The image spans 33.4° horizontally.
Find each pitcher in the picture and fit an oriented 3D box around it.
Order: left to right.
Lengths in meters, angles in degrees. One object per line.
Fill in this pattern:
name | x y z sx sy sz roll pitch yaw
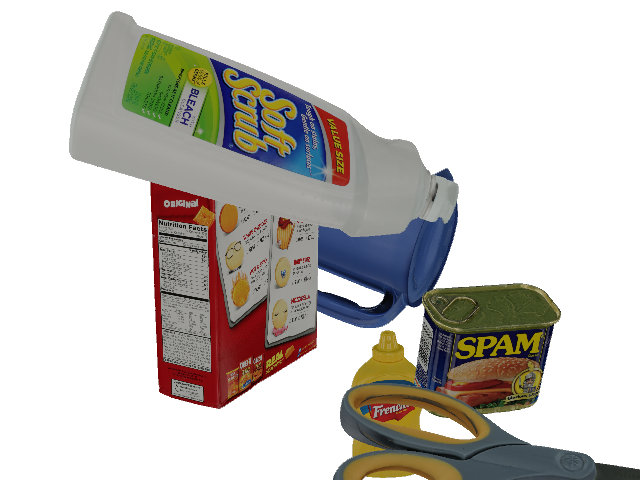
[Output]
pitcher | 0.008 -0.020 1.098 0.243 0.145 0.149 18 25 21

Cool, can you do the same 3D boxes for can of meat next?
can of meat | 0.125 0.085 0.819 0.102 0.084 0.057 -3 29 -15

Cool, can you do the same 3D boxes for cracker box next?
cracker box | -0.068 0.009 0.888 0.072 0.214 0.163 8 16 28

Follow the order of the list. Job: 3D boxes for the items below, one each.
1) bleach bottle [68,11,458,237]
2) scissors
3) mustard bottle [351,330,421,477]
bleach bottle | -0.031 -0.066 0.704 0.250 0.102 0.068 16 -33 -6
scissors | 0.093 0.107 0.450 0.202 0.016 0.096 16 33 24
mustard bottle | 0.088 0.209 1.382 0.096 0.192 0.058 -2 14 -1
